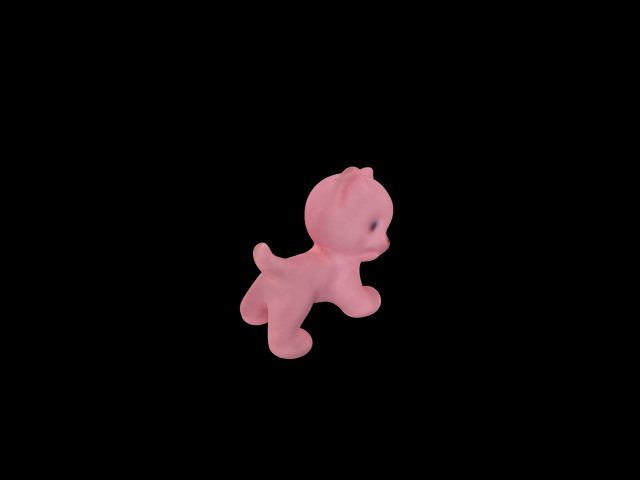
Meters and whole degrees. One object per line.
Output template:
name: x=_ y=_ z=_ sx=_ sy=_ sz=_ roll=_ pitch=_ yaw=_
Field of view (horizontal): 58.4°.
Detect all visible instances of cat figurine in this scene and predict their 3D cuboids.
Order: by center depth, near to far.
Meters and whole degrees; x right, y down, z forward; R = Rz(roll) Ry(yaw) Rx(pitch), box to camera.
cat figurine: x=0.004 y=0.001 z=0.400 sx=0.128 sy=0.118 sz=0.067 roll=-27 pitch=43 yaw=-33
